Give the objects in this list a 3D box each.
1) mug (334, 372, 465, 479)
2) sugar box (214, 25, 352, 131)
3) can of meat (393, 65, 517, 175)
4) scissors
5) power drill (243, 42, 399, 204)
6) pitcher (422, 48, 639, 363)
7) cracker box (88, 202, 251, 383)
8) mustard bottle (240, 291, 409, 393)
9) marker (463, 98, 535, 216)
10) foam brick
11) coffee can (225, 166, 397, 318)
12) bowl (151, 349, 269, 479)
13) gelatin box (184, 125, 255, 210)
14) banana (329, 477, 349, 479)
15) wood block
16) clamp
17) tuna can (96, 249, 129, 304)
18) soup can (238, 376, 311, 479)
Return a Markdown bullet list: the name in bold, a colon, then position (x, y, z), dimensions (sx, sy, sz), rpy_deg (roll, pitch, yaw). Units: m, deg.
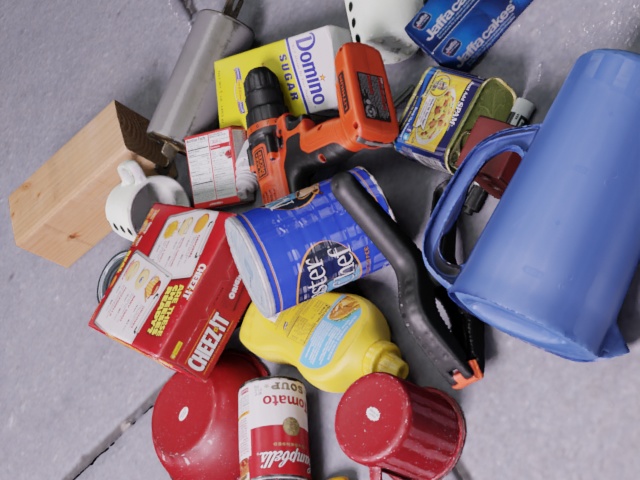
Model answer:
- **mug**: position (0.065, 0.175, 0.930), dimensions (0.093, 0.081, 0.117), rpy_deg (-7, 65, 39)
- **sugar box**: position (-0.041, -0.176, 1.204), dimensions (0.177, 0.048, 0.093), rpy_deg (-11, 84, 41)
- **can of meat**: position (0.128, -0.115, 1.036), dimensions (0.084, 0.057, 0.102), rpy_deg (26, 87, 47)
- **scissors**: position (0.024, -0.083, 1.139), dimensions (0.202, 0.016, 0.096), rpy_deg (-26, 56, 30)
- **power drill**: position (-0.008, -0.127, 1.099), dimensions (0.188, 0.057, 0.184), rpy_deg (-31, 66, 46)
- **pitcher**: position (0.203, -0.034, 0.875), dimensions (0.145, 0.149, 0.243), rpy_deg (15, 76, 55)
- **cracker box**: position (-0.150, 0.050, 1.143), dimensions (0.214, 0.072, 0.164), rpy_deg (9, 69, 59)
- **mustard bottle**: position (0.011, 0.095, 1.031), dimensions (0.192, 0.058, 0.096), rpy_deg (21, 71, 45)
- **marker**: position (0.167, -0.078, 1.009), dimensions (0.020, 0.020, 0.121), rpy_deg (26, 88, 45)
- **foam brick**: position (0.170, -0.068, 0.961), dimensions (0.053, 0.078, 0.051), rpy_deg (25, 85, 44)
- **coffee can**: position (-0.007, 0.001, 1.020), dimensions (0.140, 0.103, 0.103), rpy_deg (-23, 47, -13)
- **bowl**: position (-0.124, 0.185, 1.108), dimensions (0.162, 0.055, 0.162), rpy_deg (-19, 59, 34)
- **gelatin box**: position (-0.115, -0.082, 1.229), dimensions (0.073, 0.030, 0.089), rpy_deg (-9, 88, 37)
- **banana**: position (-0.034, 0.302, 0.989), dimensions (0.070, 0.037, 0.198), rpy_deg (21, 86, 21)
- **wood block**: position (-0.290, -0.068, 1.352), dimensions (0.206, 0.090, 0.090), rpy_deg (-37, 49, 21)
- **clamp**: position (0.103, 0.028, 0.959), dimensions (0.036, 0.164, 0.210), rpy_deg (-34, 73, 40)
- **tuna can**: position (-0.228, 0.054, 1.276), dimensions (0.086, 0.033, 0.086), rpy_deg (-19, 58, 33)
- **soup can**: position (-0.044, 0.190, 1.026), dimensions (0.069, 0.068, 0.102), rpy_deg (-24, 55, 31)
